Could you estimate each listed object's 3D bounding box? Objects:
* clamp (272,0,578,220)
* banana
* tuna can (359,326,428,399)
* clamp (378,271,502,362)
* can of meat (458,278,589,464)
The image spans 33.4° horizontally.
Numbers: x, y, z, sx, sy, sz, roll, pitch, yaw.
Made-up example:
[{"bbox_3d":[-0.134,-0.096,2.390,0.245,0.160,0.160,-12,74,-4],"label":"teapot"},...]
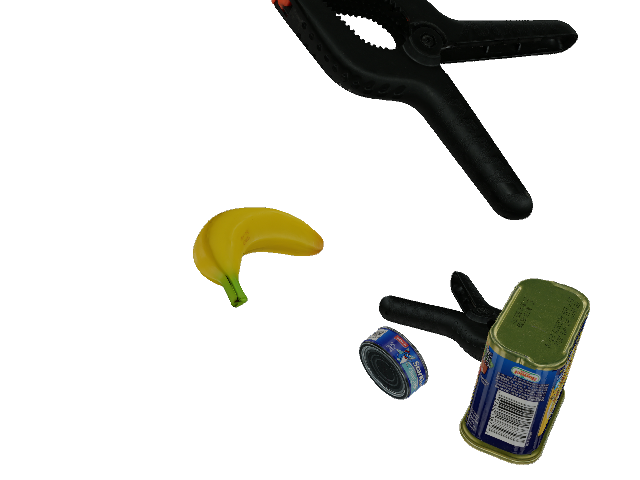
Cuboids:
[{"bbox_3d":[0.065,-0.109,0.685,0.210,0.164,0.036,20,-31,-11],"label":"clamp"},{"bbox_3d":[-0.054,0.004,0.845,0.037,0.069,0.197,-35,-1,23],"label":"banana"},{"bbox_3d":[0.086,0.147,1.271,0.033,0.086,0.086,-36,17,-26],"label":"tuna can"},{"bbox_3d":[0.156,0.078,1.038,0.172,0.039,0.120,26,38,32],"label":"clamp"},{"bbox_3d":[0.139,0.084,0.717,0.057,0.084,0.102,20,35,17],"label":"can of meat"}]
